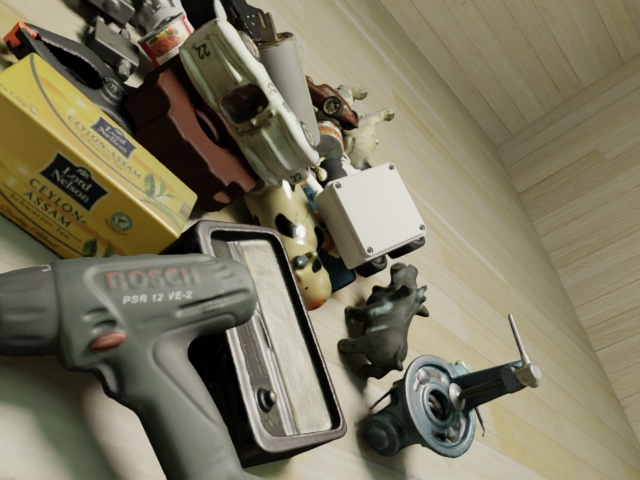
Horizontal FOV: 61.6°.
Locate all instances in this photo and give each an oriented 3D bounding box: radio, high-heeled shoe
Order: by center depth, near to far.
[{"bbox_3d":[-0.070,0.094,0.517,0.131,0.073,0.230,12,50,-54],"label":"radio"},{"bbox_3d":[-0.145,-0.287,0.818,0.145,0.086,0.249,40,31,-45],"label":"high-heeled shoe"}]

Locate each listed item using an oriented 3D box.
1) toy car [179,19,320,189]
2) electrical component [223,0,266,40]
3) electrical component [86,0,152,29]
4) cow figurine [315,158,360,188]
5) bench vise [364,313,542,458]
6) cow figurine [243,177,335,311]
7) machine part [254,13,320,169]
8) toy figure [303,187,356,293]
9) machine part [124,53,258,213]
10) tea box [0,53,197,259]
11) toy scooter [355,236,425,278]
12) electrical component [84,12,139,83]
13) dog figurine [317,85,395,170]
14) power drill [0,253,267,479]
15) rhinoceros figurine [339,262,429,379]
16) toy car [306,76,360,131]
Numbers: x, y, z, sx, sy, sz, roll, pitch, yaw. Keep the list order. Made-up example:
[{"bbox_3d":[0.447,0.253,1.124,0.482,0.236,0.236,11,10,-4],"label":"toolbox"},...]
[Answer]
[{"bbox_3d":[-0.074,-0.145,0.600,0.201,0.073,0.056,55,20,-24],"label":"toy car"},{"bbox_3d":[-0.133,-0.373,0.949,0.134,0.058,0.115,61,25,8],"label":"electrical component"},{"bbox_3d":[-0.258,-0.303,0.656,0.102,0.045,0.078,31,10,-34],"label":"electrical component"},{"bbox_3d":[0.036,-0.060,0.873,0.098,0.068,0.167,33,35,-40],"label":"cow figurine"},{"bbox_3d":[0.175,0.190,0.664,0.223,0.240,0.129,0,64,-41],"label":"bench vise"},{"bbox_3d":[-0.039,-0.004,0.671,0.127,0.085,0.195,11,54,-63],"label":"cow figurine"},{"bbox_3d":[-0.054,-0.218,0.815,0.079,0.079,0.242,-80,159,-54],"label":"machine part"},{"bbox_3d":[0.000,-0.003,0.756,0.058,0.064,0.154,-12,72,-48],"label":"toy figure"},{"bbox_3d":[-0.135,-0.121,0.610,0.179,0.056,0.179,49,26,-34],"label":"machine part"},{"bbox_3d":[-0.198,-0.049,0.435,0.169,0.098,0.068,43,29,-22],"label":"tea box"},{"bbox_3d":[0.084,-0.029,0.797,0.184,0.075,0.135,-22,85,-53],"label":"toy scooter"},{"bbox_3d":[-0.247,-0.228,0.635,0.063,0.021,0.094,28,38,-44],"label":"electrical component"},{"bbox_3d":[0.038,-0.197,1.016,0.172,0.121,0.190,24,46,8],"label":"dog figurine"},{"bbox_3d":[-0.136,0.108,0.365,0.232,0.086,0.207,-14,71,-36],"label":"power drill"},{"bbox_3d":[0.096,0.103,0.749,0.073,0.112,0.190,47,36,-15],"label":"rhinoceros figurine"},{"bbox_3d":[-0.008,-0.260,0.963,0.202,0.053,0.089,37,7,27],"label":"toy car"}]
